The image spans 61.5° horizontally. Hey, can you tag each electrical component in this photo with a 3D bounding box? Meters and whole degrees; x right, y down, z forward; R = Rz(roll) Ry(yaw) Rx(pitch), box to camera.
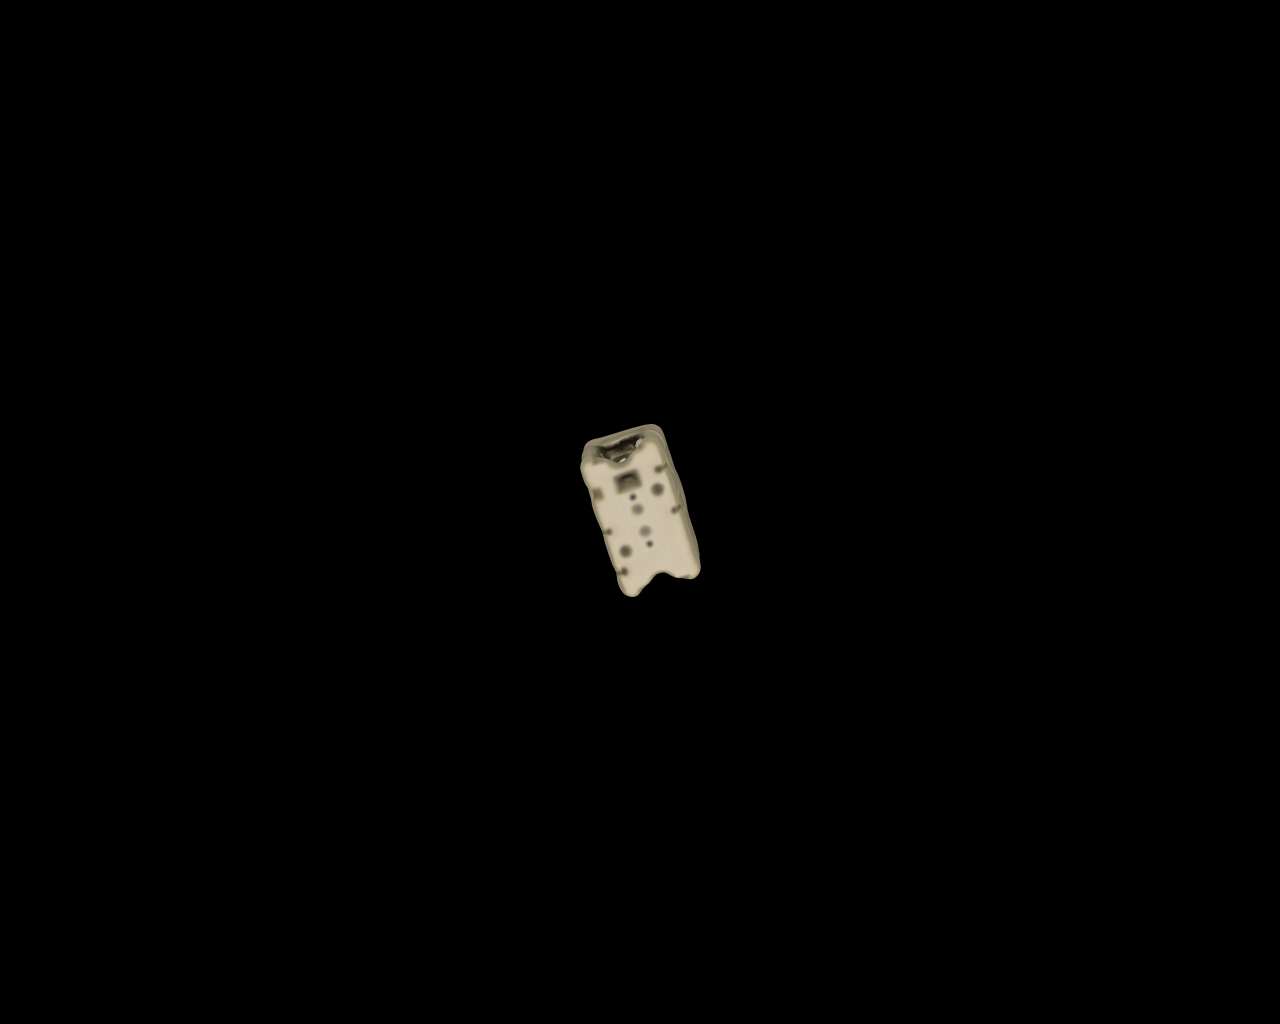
[{"bbox_3d":[0.001,-0.003,0.650,0.050,0.089,0.056,-17,16,5],"label":"electrical component"}]
